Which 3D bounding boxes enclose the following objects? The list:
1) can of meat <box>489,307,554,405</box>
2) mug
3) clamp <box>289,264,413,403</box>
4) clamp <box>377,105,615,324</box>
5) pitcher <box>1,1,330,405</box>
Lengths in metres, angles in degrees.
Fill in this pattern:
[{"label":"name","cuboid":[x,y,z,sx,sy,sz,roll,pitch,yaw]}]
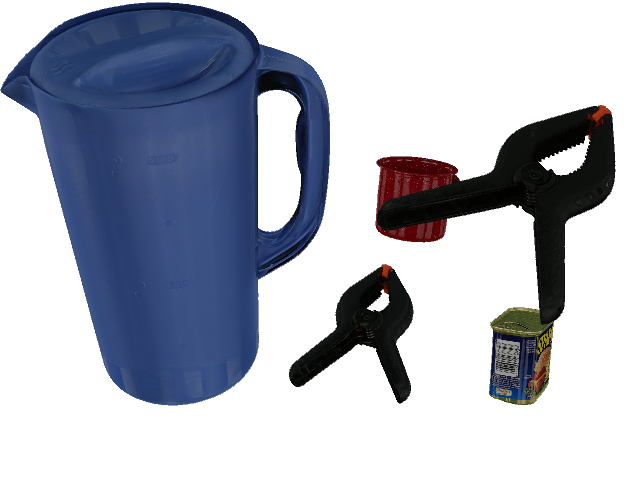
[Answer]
[{"label":"can of meat","cuboid":[0.224,0.127,1.184,0.058,0.084,0.102,7,12,24]},{"label":"mug","cuboid":[0.116,-0.048,1.232,0.117,0.081,0.093,-9,21,-38]},{"label":"clamp","cuboid":[0.056,0.094,1.068,0.120,0.039,0.171,18,51,20]},{"label":"clamp","cuboid":[0.172,-0.032,0.833,0.209,0.036,0.165,-36,56,-22]},{"label":"pitcher","cuboid":[-0.088,-0.016,0.671,0.149,0.243,0.144,28,46,33]}]
